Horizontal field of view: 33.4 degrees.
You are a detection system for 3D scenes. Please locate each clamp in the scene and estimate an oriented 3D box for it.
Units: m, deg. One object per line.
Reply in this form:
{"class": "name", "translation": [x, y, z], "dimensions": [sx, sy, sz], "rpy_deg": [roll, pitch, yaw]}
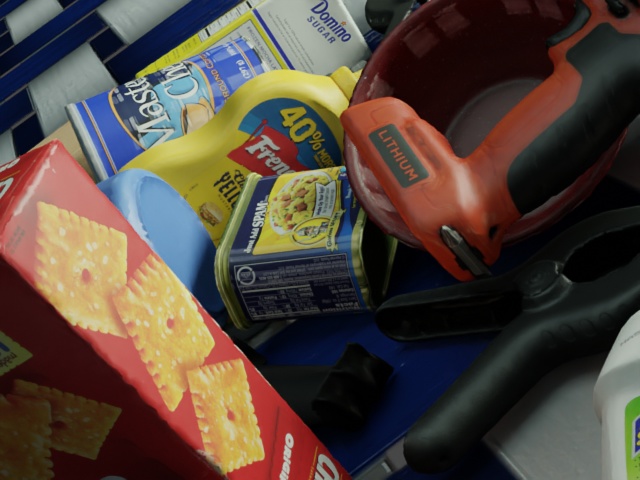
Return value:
{"class": "clamp", "translation": [0.099, 0.029, 0.491], "dimensions": [0.171, 0.039, 0.120], "rpy_deg": [-31, 32, 2]}
{"class": "clamp", "translation": [0.096, -0.197, 0.858], "dimensions": [0.165, 0.036, 0.210], "rpy_deg": [-30, 27, 9]}

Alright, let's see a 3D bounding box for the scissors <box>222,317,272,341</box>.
{"class": "scissors", "translation": [-0.073, 0.077, 0.630], "dimensions": [0.096, 0.016, 0.201], "rpy_deg": [-17, 32, 31]}

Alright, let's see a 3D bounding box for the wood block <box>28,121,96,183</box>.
{"class": "wood block", "translation": [-0.218, -0.017, 0.865], "dimensions": [0.206, 0.090, 0.091], "rpy_deg": [-40, 27, -11]}

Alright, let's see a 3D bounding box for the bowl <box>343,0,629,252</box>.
{"class": "bowl", "translation": [0.095, -0.060, 0.576], "dimensions": [0.162, 0.055, 0.162], "rpy_deg": [-12, 65, 27]}

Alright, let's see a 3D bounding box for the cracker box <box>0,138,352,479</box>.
{"class": "cracker box", "translation": [-0.111, 0.081, 0.448], "dimensions": [0.164, 0.213, 0.072], "rpy_deg": [-20, 32, 27]}

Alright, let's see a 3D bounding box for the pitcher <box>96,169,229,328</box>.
{"class": "pitcher", "translation": [-0.179, 0.053, 0.646], "dimensions": [0.243, 0.144, 0.149], "rpy_deg": [-29, 66, 14]}

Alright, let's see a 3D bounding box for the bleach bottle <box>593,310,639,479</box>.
{"class": "bleach bottle", "translation": [0.139, 0.086, 0.326], "dimensions": [0.103, 0.068, 0.250], "rpy_deg": [-22, 27, 22]}

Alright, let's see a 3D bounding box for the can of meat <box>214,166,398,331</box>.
{"class": "can of meat", "translation": [-0.004, 0.001, 0.614], "dimensions": [0.084, 0.057, 0.102], "rpy_deg": [-7, 36, 19]}

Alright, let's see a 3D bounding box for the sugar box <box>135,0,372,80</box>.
{"class": "sugar box", "translation": [-0.054, -0.145, 0.883], "dimensions": [0.176, 0.093, 0.048], "rpy_deg": [-34, 27, 1]}

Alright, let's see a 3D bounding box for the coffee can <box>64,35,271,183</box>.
{"class": "coffee can", "translation": [-0.100, -0.076, 0.779], "dimensions": [0.140, 0.103, 0.103], "rpy_deg": [-24, 25, -10]}

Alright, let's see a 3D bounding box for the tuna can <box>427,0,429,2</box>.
{"class": "tuna can", "translation": [0.102, -0.135, 0.698], "dimensions": [0.034, 0.086, 0.086], "rpy_deg": [-22, 29, 19]}

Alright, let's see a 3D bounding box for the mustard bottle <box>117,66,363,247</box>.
{"class": "mustard bottle", "translation": [-0.034, -0.057, 0.714], "dimensions": [0.191, 0.096, 0.058], "rpy_deg": [-35, 27, 0]}

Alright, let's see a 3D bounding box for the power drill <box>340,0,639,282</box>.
{"class": "power drill", "translation": [0.104, -0.084, 0.502], "dimensions": [0.188, 0.057, 0.184], "rpy_deg": [-38, 47, 11]}
